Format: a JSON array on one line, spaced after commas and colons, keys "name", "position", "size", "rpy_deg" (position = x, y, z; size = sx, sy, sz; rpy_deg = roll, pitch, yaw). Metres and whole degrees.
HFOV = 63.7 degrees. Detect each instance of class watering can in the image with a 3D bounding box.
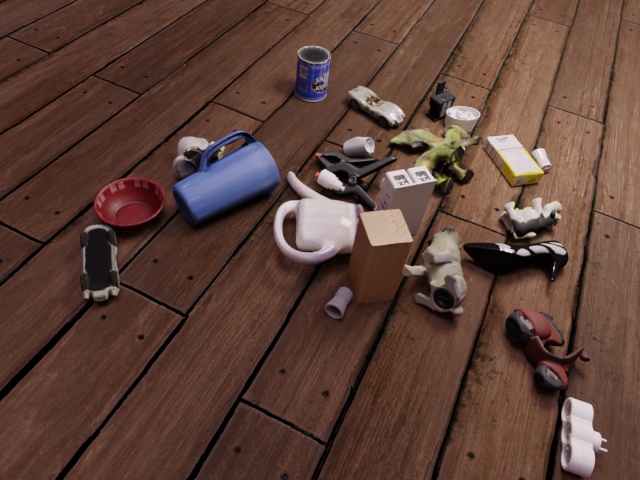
[{"name": "watering can", "position": [0.004, -0.063, 1.248], "size": [0.224, 0.101, 0.356], "rpy_deg": [5, 40, -4]}]

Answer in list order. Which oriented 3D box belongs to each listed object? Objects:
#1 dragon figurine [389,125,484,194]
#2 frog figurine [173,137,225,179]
[{"name": "dragon figurine", "position": [0.298, -0.243, 1.461], "size": [0.414, 0.119, 0.246], "rpy_deg": [-23, 39, -27]}, {"name": "frog figurine", "position": [-0.326, -0.209, 1.351], "size": [0.139, 0.121, 0.160], "rpy_deg": [-41, 28, -25]}]
